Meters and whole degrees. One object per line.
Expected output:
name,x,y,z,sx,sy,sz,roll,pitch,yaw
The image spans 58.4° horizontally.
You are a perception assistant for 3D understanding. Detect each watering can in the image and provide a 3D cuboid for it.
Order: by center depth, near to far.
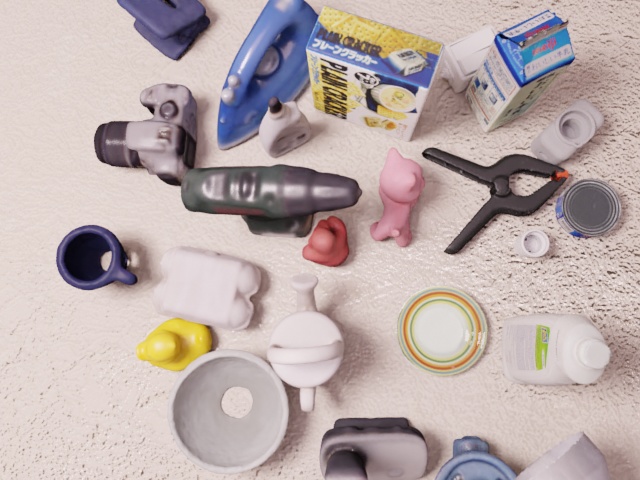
watering can,-0.020,0.136,0.757,0.101,0.194,0.173,-24,83,-1

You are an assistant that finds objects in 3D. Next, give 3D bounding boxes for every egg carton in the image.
egg carton,-0.164,0.069,0.833,0.150,0.069,0.107,11,84,3

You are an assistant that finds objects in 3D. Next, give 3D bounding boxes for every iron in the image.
iron,-0.087,-0.256,0.834,0.118,0.141,0.258,31,85,5

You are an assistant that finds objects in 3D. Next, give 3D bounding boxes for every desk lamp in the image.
desk lamp,0.320,0.336,0.712,0.118,0.213,0.203,-37,83,-3

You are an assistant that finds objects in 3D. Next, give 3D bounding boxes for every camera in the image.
camera,-0.259,-0.159,0.848,0.136,0.101,0.143,3,83,2

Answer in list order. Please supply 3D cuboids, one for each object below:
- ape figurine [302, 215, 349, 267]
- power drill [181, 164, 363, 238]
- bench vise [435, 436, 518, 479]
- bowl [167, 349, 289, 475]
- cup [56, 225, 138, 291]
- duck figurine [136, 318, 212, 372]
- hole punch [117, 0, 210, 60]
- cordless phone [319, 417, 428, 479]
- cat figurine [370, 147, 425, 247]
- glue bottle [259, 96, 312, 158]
ape figurine,0.008,0.003,0.824,0.078,0.092,0.076,-30,83,-2
power drill,-0.060,-0.054,0.774,0.229,0.208,0.076,2,83,2
bench vise,0.209,0.368,0.709,0.121,0.220,0.207,-12,83,1
bowl,-0.123,0.236,0.808,0.167,0.075,0.167,0,83,2
cup,-0.305,0.034,0.829,0.117,0.095,0.092,26,85,5
duck figurine,-0.210,0.150,0.816,0.104,0.086,0.077,-12,83,1
hole punch,-0.238,-0.354,0.876,0.108,0.091,0.101,40,86,6
cordless phone,0.071,0.291,0.740,0.147,0.185,0.094,-6,83,1
cat figurine,0.113,-0.061,0.815,0.067,0.118,0.128,9,83,3
glue bottle,-0.054,-0.166,0.806,0.078,0.173,0.037,-27,83,-1
